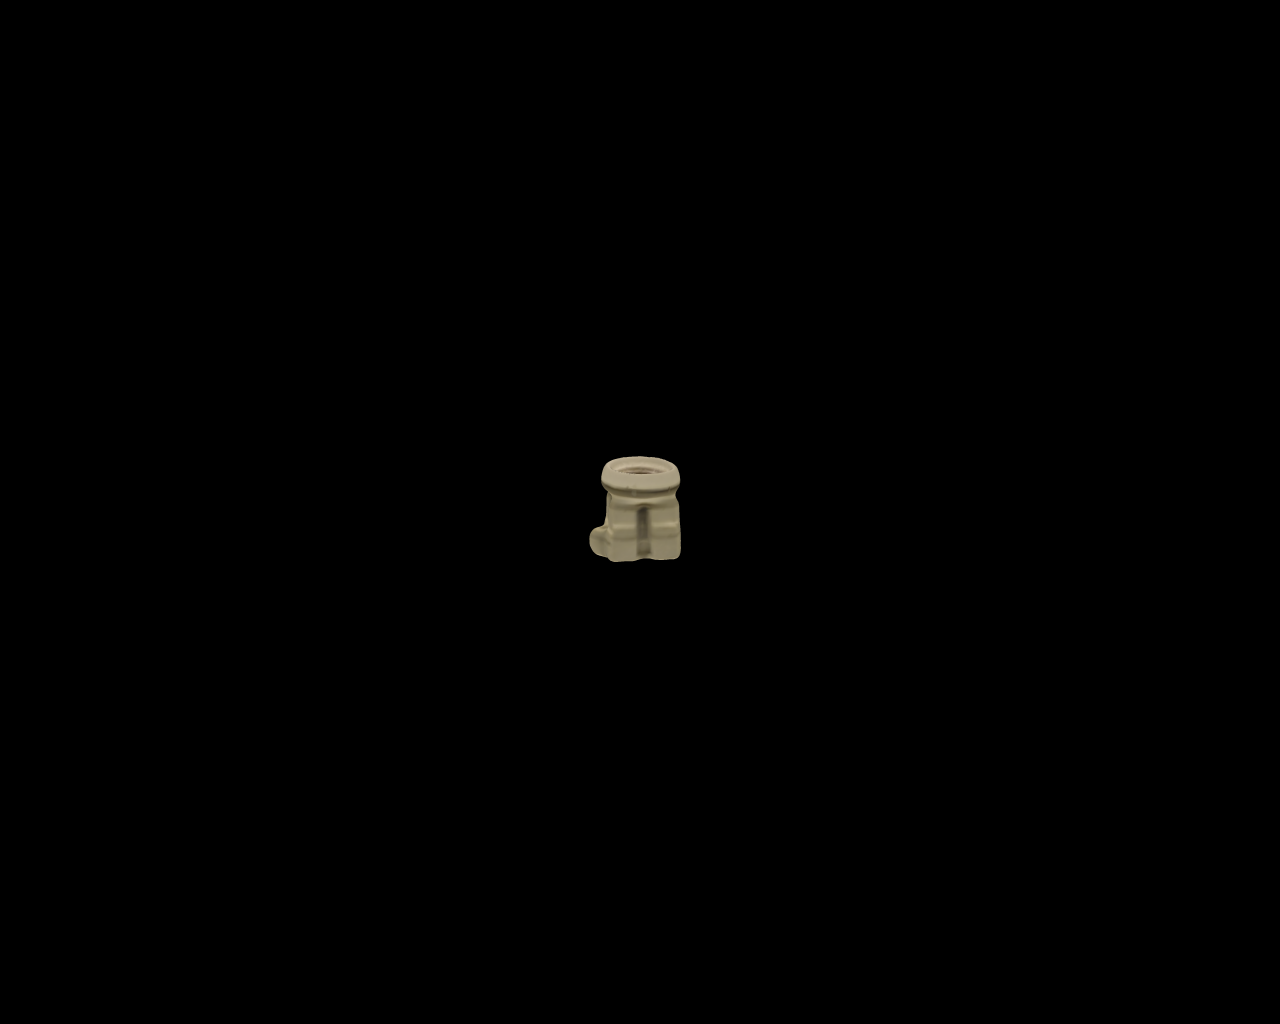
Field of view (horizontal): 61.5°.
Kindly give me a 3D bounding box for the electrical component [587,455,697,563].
[{"bbox_3d":[0.001,-0.003,0.650,0.066,0.055,0.048,-3,20,-7],"label":"electrical component"}]
